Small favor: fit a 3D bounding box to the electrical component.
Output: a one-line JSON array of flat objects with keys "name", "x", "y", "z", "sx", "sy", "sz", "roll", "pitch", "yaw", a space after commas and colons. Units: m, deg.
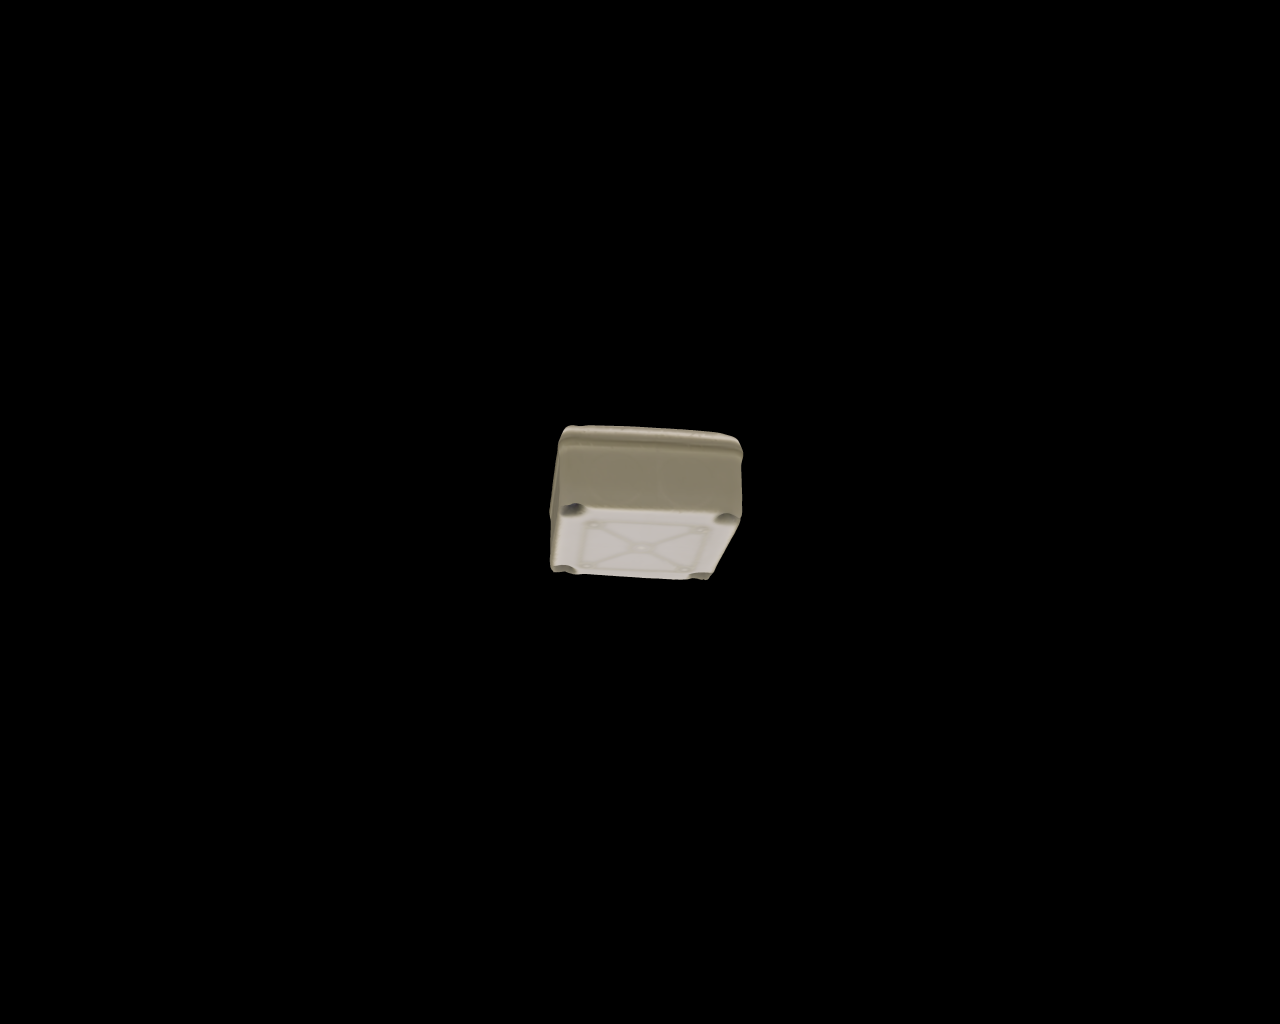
[{"name": "electrical component", "x": 0.001, "y": -0.003, "z": 0.650, "sx": 0.109, "sy": 0.056, "sz": 0.108, "roll": 3, "pitch": -26, "yaw": -7}]
